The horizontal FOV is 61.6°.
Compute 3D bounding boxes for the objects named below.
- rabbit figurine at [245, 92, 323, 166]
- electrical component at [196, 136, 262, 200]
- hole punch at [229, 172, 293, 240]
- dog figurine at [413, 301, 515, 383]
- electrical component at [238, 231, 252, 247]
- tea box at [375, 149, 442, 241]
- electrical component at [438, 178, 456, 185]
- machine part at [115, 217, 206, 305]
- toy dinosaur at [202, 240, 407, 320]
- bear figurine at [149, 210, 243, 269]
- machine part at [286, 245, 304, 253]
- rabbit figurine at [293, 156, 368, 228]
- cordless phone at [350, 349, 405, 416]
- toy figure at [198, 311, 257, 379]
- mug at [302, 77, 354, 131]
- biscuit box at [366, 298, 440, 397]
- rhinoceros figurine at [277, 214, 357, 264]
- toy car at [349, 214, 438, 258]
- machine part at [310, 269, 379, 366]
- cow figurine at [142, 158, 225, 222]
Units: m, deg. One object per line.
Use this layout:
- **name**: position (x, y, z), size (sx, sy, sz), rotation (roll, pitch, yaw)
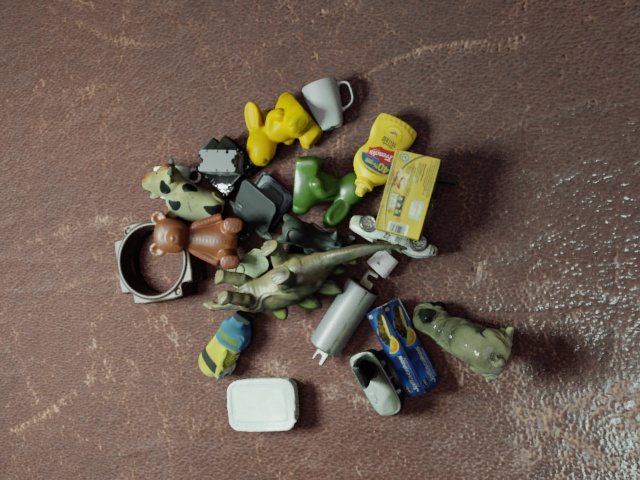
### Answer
- **rabbit figurine**: position (-0.107, -0.252, 1.230), size (0.173, 0.122, 0.162), rotation (-46, 74, 10)
- **electrical component**: position (-0.227, -0.180, 1.290), size (0.134, 0.058, 0.115), rotation (42, 96, 11)
- **hole punch**: position (-0.131, -0.085, 1.256), size (0.142, 0.092, 0.115), rotation (39, 130, 10)
- **dog figurine**: position (0.279, 0.196, 1.093), size (0.191, 0.172, 0.121), rotation (23, 83, 7)
- **electrical component**: position (-0.205, -0.012, 1.283), size (0.094, 0.021, 0.063), rotation (-30, 97, 38)
- **tea box**: position (0.181, -0.090, 1.101), size (0.098, 0.068, 0.169), rotation (17, 91, 14)
- **electrical component**: position (0.231, -0.115, 1.164), size (0.119, 0.075, 0.047), rotation (10, 91, 11)
- **machine part**: position (-0.390, 0.050, 1.308), size (0.202, 0.087, 0.201), rotation (-11, 86, 15)
- **toy dinosaur**: position (-0.054, 0.080, 1.137), size (0.472, 0.198, 0.105), rotation (-21, 58, 25)
- **bear figurine**: position (-0.279, -0.005, 1.196), size (0.196, 0.132, 0.120), rotation (7, 93, -17)
- **machine part**: position (-0.065, 0.030, 1.238), size (0.039, 0.084, 0.139), rotation (14, 78, 42)
- **rabbit figurine**: position (0.027, -0.109, 1.195), size (0.170, 0.121, 0.159), rotation (4, 87, -1)
- **cordless phone**: position (0.117, 0.304, 1.119), size (0.089, 0.184, 0.146), rotation (-29, 81, 7)
- **toy figure**: position (-0.217, 0.242, 1.261), size (0.089, 0.082, 0.180), rotation (35, 105, 32)
- **mug**: position (0.025, -0.309, 1.225), size (0.110, 0.081, 0.107), rotation (-16, 94, 3)
- **biscuit box**: position (0.179, 0.232, 1.157), size (0.063, 0.059, 0.202), rotation (-38, 77, 50)
- **rhinoceros figurine**: position (-0.002, -0.004, 1.183), size (0.112, 0.190, 0.073), rotation (2, 74, 58)
- **toy car**: position (0.161, -0.005, 1.175), size (0.202, 0.073, 0.056), rotation (23, 90, 14)
- **machine part**: position (0.053, 0.170, 1.195), size (0.079, 0.079, 0.243), rotation (32, 97, 13)
- **cow figurine**: position (-0.314, -0.104, 1.242), size (0.195, 0.086, 0.127), rotation (22, 112, -21)
